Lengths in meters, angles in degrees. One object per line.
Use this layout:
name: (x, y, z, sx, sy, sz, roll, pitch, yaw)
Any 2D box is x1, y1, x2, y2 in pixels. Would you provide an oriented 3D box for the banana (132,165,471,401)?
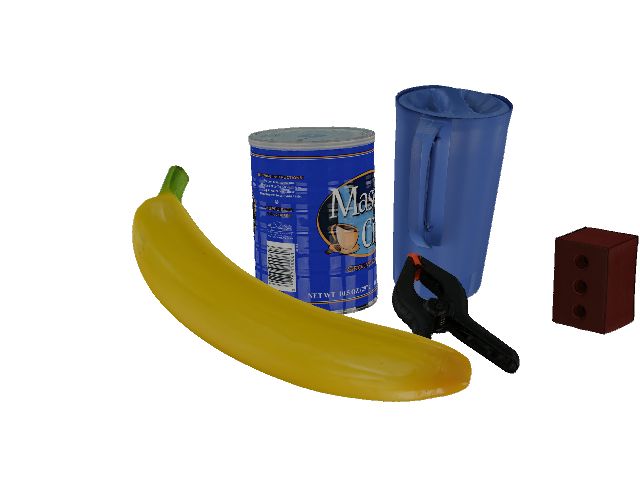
banana: (-0.026, 0.026, 0.498, 0.198, 0.069, 0.037, 34, -24, 25)

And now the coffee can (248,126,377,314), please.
coffee can: (-0.005, -0.018, 0.876, 0.103, 0.140, 0.103, -2, 12, 0)

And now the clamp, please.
clamp: (0.132, 0.082, 1.099, 0.120, 0.171, 0.039, 2, -43, -12)

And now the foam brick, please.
foam brick: (0.232, 0.033, 0.904, 0.053, 0.078, 0.051, 12, 22, 42)

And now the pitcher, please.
pitcher: (0.142, -0.051, 1.249, 0.149, 0.243, 0.145, -7, 25, -20)
